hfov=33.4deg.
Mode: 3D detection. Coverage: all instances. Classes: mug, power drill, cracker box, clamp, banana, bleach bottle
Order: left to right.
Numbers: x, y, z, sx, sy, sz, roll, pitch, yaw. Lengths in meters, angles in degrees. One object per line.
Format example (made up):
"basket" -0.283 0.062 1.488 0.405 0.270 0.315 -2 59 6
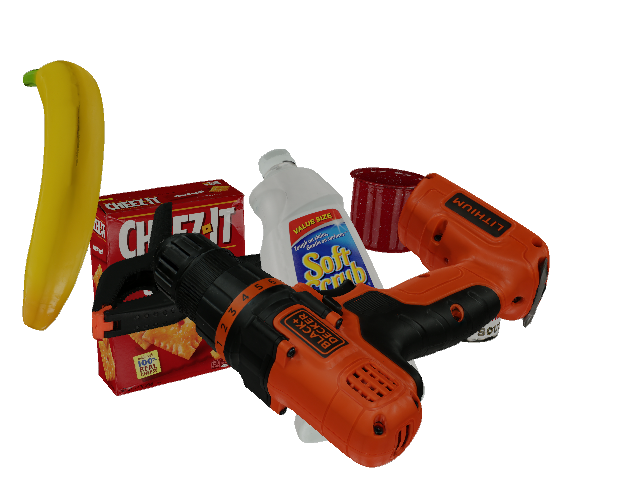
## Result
"banana" -0.159 -0.043 0.659 0.037 0.198 0.070 13 -37 -30
"clamp" -0.146 0.028 0.999 0.165 0.036 0.209 25 36 30
"cracker box" -0.167 0.051 1.194 0.163 0.214 0.072 -10 23 -28
"bleach bottle" -0.007 0.031 0.852 0.102 0.251 0.068 -8 -34 -23
"power drill" 0.023 0.027 0.602 0.187 0.057 0.185 -29 53 -35
"mug" 0.086 -0.036 1.243 0.117 0.081 0.093 -8 21 -39

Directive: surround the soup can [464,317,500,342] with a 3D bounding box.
"soup can" 0.141 0.038 1.014 0.068 0.102 0.068 4 17 -1
